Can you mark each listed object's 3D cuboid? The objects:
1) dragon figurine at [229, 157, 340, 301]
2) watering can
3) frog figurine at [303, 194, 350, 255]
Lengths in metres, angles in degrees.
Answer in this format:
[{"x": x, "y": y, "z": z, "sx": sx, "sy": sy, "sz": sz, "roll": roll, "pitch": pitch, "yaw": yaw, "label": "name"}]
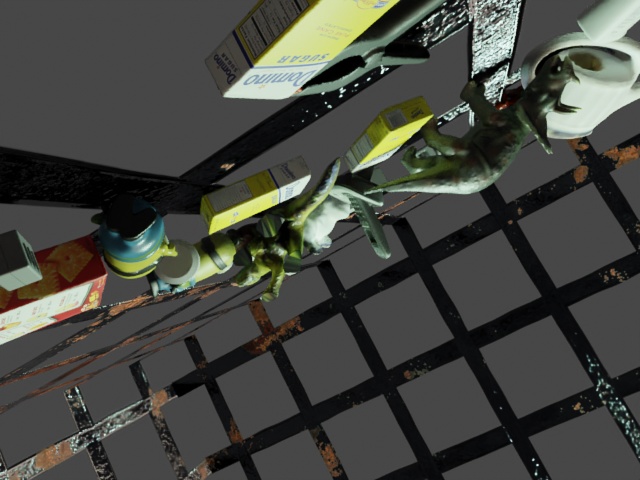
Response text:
[{"x": -0.069, "y": -0.030, "z": 1.065, "sx": 0.405, "sy": 0.121, "sz": 0.247, "roll": -50, "pitch": -169, "yaw": 20, "label": "dragon figurine"}, {"x": 0.539, "y": -0.284, "z": 0.980, "sx": 0.347, "sy": 0.106, "sz": 0.219, "roll": 9, "pitch": 146, "yaw": -5, "label": "watering can"}, {"x": 0.004, "y": -0.062, "z": 1.234, "sx": 0.138, "sy": 0.124, "sz": 0.157, "roll": -3, "pitch": 119, "yaw": -53, "label": "frog figurine"}]
